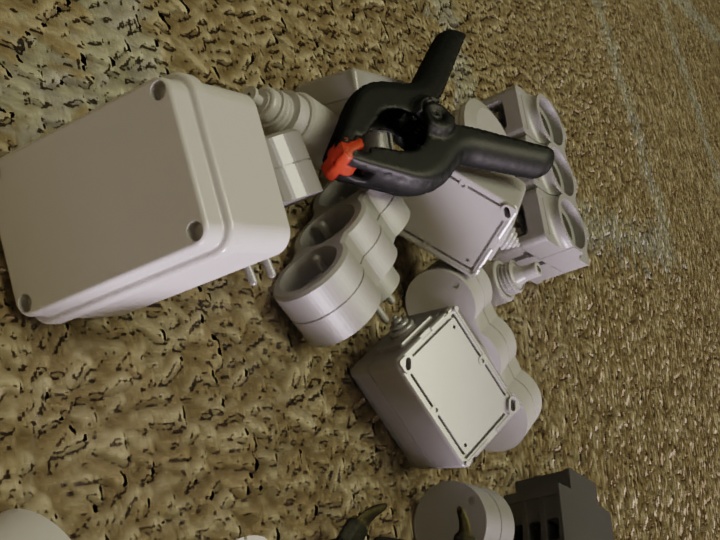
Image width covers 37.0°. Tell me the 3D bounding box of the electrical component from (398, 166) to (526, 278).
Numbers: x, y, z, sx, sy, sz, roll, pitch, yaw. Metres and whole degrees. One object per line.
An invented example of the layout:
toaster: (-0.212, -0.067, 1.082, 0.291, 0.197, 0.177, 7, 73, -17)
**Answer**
electrical component: (0.069, -0.045, 0.740, 0.096, 0.061, 0.061, 30, 28, 1)

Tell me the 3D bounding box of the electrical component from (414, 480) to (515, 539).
electrical component: (0.060, 0.194, 0.640, 0.074, 0.052, 0.138, 25, 51, -51)

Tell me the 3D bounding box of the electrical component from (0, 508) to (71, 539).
electrical component: (-0.129, 0.119, 0.376, 0.047, 0.055, 0.055, -30, 98, -56)

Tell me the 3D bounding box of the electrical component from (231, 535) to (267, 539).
electrical component: (-0.061, 0.157, 0.467, 0.080, 0.051, 0.080, 36, 43, -43)

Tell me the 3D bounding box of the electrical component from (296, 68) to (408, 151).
electrical component: (0.003, -0.090, 0.731, 0.083, 0.047, 0.075, -3, 83, -59)

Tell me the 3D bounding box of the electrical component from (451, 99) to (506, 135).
electrical component: (0.087, -0.092, 0.865, 0.080, 0.051, 0.080, 36, 43, -44)

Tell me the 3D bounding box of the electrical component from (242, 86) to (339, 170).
electrical component: (-0.043, -0.091, 0.662, 0.078, 0.040, 0.040, 28, 49, -49)

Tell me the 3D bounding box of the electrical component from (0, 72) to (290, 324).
electrical component: (-0.097, -0.028, 0.462, 0.057, 0.113, 0.078, 1, 71, -62)

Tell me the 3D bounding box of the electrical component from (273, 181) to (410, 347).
electrical component: (0.000, 0.000, 0.663, 0.073, 0.052, 0.138, 54, 33, -25)

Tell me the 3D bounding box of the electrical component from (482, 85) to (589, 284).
electrical component: (0.150, -0.076, 0.948, 0.089, 0.062, 0.150, 23, 53, -52)

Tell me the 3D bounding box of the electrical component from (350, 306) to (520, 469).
electrical component: (0.041, 0.069, 0.670, 0.062, 0.061, 0.096, -41, 104, -34)

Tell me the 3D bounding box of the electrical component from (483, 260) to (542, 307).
electrical component: (0.111, 0.008, 0.831, 0.035, 0.061, 0.035, 37, 43, -43)

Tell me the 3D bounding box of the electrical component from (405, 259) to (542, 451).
electrical component: (0.073, 0.063, 0.744, 0.138, 0.052, 0.074, 65, 30, -5)

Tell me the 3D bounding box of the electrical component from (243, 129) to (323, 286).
electrical component: (-0.065, -0.028, 0.574, 0.138, 0.052, 0.073, -25, 94, -60)
